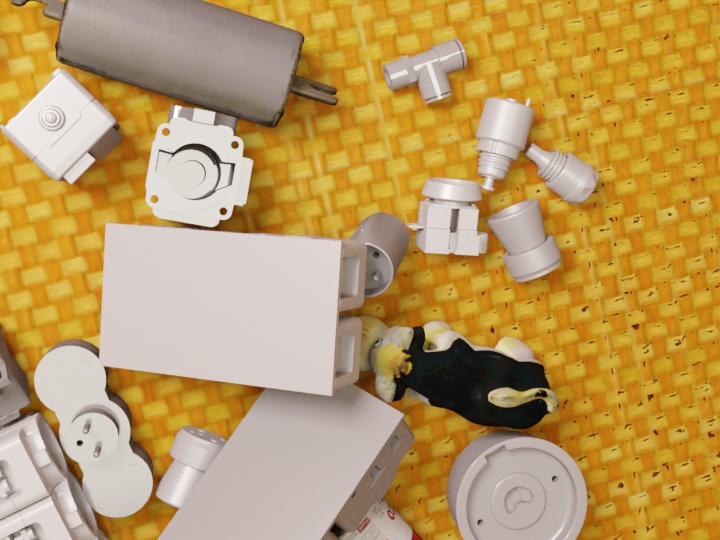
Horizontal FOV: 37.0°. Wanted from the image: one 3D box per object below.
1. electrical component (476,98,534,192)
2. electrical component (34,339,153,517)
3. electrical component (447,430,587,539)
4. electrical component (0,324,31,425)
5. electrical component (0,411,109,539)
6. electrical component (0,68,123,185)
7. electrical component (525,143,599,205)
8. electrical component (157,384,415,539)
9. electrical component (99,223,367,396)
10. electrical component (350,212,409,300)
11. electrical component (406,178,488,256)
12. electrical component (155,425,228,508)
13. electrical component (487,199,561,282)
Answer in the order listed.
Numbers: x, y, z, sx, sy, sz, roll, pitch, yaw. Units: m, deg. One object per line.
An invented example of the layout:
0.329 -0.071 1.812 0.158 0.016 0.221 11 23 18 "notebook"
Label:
0.112 -0.102 0.861 0.040 0.040 0.078 15 92 -11 "electrical component"
-0.199 0.121 0.805 0.052 0.074 0.138 -23 98 -8 "electrical component"
0.123 0.182 0.874 0.108 0.060 0.108 -1 94 -10 "electrical component"
-0.310 0.094 0.785 0.121 0.078 0.063 -27 128 -7 "electrical component"
-0.234 0.187 0.796 0.062 0.089 0.150 -26 98 -7 "electrical component"
-0.211 -0.100 0.774 0.061 0.096 0.061 45 86 -11 "electrical component"
0.162 -0.081 0.875 0.061 0.035 0.035 33 88 -8 "electrical component"
-0.054 0.169 0.804 0.105 0.060 0.186 28 74 27 "electrical component"
-0.092 0.024 0.787 0.186 0.060 0.105 5 94 20 "electrical component"
0.000 0.000 0.833 0.043 0.077 0.079 40 113 -4 "electrical component"
0.071 -0.043 0.856 0.066 0.048 0.055 3 101 -10 "electrical component"
-0.129 0.154 0.835 0.045 0.045 0.055 21 90 -11 "electrical component"
0.134 -0.024 0.869 0.045 0.045 0.055 -25 99 -7 "electrical component"
